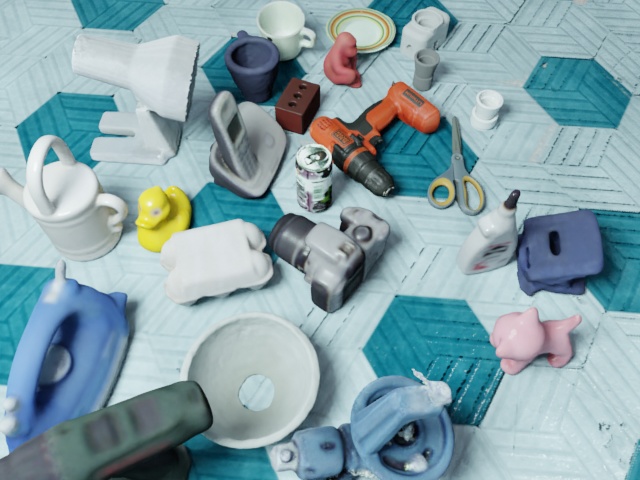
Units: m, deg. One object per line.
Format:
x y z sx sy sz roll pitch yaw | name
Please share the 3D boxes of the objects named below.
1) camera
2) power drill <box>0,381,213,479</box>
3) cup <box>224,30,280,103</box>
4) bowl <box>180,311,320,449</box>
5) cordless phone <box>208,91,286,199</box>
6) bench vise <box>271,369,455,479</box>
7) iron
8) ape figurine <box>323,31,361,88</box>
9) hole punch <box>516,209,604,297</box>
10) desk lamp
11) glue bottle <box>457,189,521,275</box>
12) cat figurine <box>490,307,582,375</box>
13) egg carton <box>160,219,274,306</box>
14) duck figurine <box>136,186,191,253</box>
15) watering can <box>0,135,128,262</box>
0.007 0.003 0.798 0.136 0.101 0.143 32 63 18 | camera
-0.215 0.232 0.591 0.230 0.208 0.075 -26 62 -16 | power drill
-0.117 -0.293 0.984 0.092 0.095 0.117 -18 60 -11 | cup
-0.082 0.178 0.704 0.167 0.075 0.167 0 58 0 | bowl
-0.113 -0.166 0.852 0.094 0.185 0.147 13 59 8 | cordless phone
0.058 0.213 0.598 0.208 0.220 0.121 -26 62 -16 | bench vise
-0.321 0.155 0.677 0.118 0.141 0.258 6 58 3 | iron
0.044 -0.322 1.004 0.076 0.092 0.078 20 60 12 | ape figurine
0.330 0.016 0.798 0.101 0.091 0.108 5 58 3 | hole punch
-0.268 -0.213 0.863 0.203 0.214 0.118 2 58 1 | desk lamp
0.236 -0.013 0.767 0.078 0.173 0.037 -16 60 -10 | glue bottle
0.266 0.119 0.718 0.128 0.118 0.067 -11 59 -7 | cat figurine
-0.144 0.031 0.797 0.150 0.069 0.107 -14 59 -9 | egg carton
-0.233 -0.045 0.834 0.077 0.086 0.104 17 60 10 | duck figurine
-0.355 -0.059 0.778 0.173 0.194 0.101 -11 59 -7 | watering can
